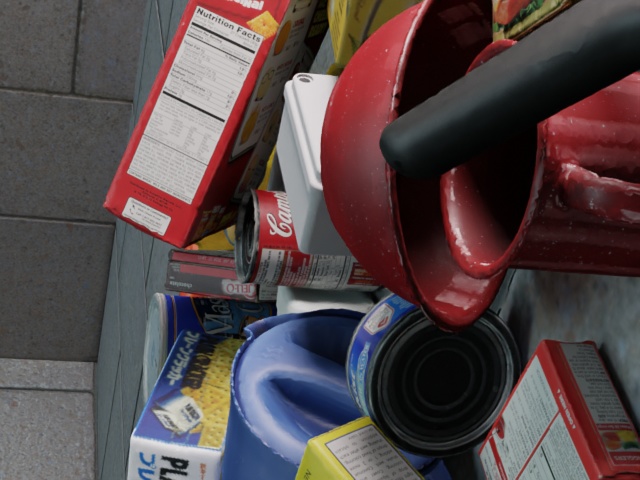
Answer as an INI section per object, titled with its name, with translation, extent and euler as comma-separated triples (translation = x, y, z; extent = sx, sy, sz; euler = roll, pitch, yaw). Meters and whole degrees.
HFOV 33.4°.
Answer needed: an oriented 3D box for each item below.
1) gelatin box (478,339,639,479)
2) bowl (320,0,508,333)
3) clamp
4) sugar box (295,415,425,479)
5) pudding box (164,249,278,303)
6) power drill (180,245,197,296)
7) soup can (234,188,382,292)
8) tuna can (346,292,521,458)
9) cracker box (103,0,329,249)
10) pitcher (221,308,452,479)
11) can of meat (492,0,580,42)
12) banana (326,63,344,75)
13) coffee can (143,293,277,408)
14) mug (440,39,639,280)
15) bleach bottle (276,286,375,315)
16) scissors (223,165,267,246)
[gelatin box]
translation = 0.106, 0.100, 0.472
extent = 0.073, 0.030, 0.089
euler = -104, 24, -45
[bowl]
translation = 0.045, -0.040, 0.502
extent = 0.161, 0.055, 0.162
euler = -10, -78, -60
[clamp]
translation = 0.113, -0.080, 0.327
extent = 0.210, 0.036, 0.164
euler = 18, 78, 51
[sugar box]
translation = 0.050, 0.176, 0.490
extent = 0.176, 0.048, 0.093
euler = 46, 136, 36
[pudding box]
translation = -0.061, 0.031, 0.886
extent = 0.113, 0.090, 0.039
euler = 2, -86, -62
[power drill]
translation = -0.122, 0.052, 1.262
extent = 0.188, 0.057, 0.184
euler = -178, 96, -72
[soup can]
translation = -0.005, 0.001, 0.762
extent = 0.069, 0.102, 0.068
euler = -176, 90, -75
[tuna can]
translation = 0.059, 0.067, 0.546
extent = 0.034, 0.086, 0.086
euler = -142, 58, -70
[cracker box]
translation = -0.062, -0.110, 0.755
extent = 0.214, 0.072, 0.164
euler = -66, -6, 11
[pitcher]
translation = 0.001, 0.178, 0.675
extent = 0.149, 0.145, 0.243
euler = -85, 6, -51
[can of meat]
translation = 0.113, -0.130, 0.464
extent = 0.102, 0.057, 0.084
euler = 155, 117, -72
[banana]
translation = 0.035, -0.100, 0.782
extent = 0.069, 0.037, 0.198
euler = -67, 17, 0
[coffee can]
translation = -0.076, 0.101, 0.919
extent = 0.103, 0.140, 0.103
euler = -176, 90, -75
[mug]
translation = 0.105, -0.025, 0.411
extent = 0.117, 0.081, 0.093
euler = -140, 56, -71
[bleach bottle]
translation = -0.008, 0.158, 0.809
extent = 0.102, 0.068, 0.251
euler = -125, 39, -72
[scissors]
translation = -0.088, -0.009, 0.937
extent = 0.202, 0.016, 0.096
euler = -51, 43, 50
